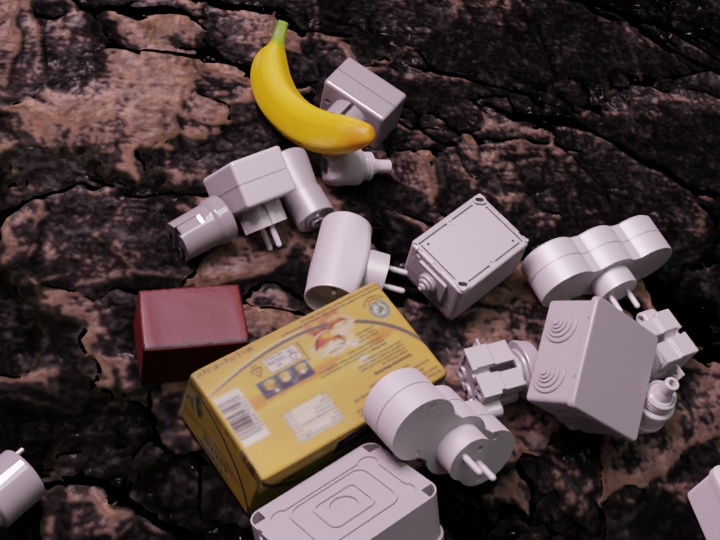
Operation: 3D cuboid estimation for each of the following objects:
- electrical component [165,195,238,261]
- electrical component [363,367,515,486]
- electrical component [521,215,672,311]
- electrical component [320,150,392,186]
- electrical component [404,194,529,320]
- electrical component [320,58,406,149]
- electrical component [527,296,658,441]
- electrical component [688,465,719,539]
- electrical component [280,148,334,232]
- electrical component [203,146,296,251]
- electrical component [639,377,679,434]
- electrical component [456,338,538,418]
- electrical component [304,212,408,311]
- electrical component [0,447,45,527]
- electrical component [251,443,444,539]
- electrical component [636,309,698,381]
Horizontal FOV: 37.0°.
[{"bbox_3d":[-0.128,-0.033,0.868,0.046,0.040,0.040,-31,69,-24],"label":"electrical component"},{"bbox_3d":[0.067,0.122,0.756,0.138,0.052,0.074,31,9,-48],"label":"electrical component"},{"bbox_3d":[0.214,0.005,0.929,0.138,0.052,0.073,-15,61,-25],"label":"electrical component"},{"bbox_3d":[-0.002,-0.091,0.948,0.061,0.035,0.035,-2,56,-20],"label":"electrical component"},{"bbox_3d":[0.082,-0.005,0.898,0.096,0.061,0.061,-36,71,-24],"label":"electrical component"},{"bbox_3d":[-0.009,-0.139,0.972,0.066,0.047,0.076,35,61,10],"label":"electrical component"},{"bbox_3d":[0.180,0.077,0.835,0.100,0.048,0.099,30,69,-37],"label":"electrical component"},{"bbox_3d":[0.325,0.200,0.820,0.109,0.056,0.108,-5,57,-19],"label":"electrical component"},{"bbox_3d":[-0.050,-0.065,0.912,0.044,0.044,0.065,-20,68,-27],"label":"electrical component"},{"bbox_3d":[-0.084,-0.053,0.883,0.047,0.066,0.076,-24,94,-29],"label":"electrical component"},{"bbox_3d":[0.236,0.105,0.858,0.035,0.061,0.035,8,54,-11],"label":"electrical component"},{"bbox_3d":[0.112,0.083,0.850,0.055,0.048,0.066,-13,60,-15],"label":"electrical component"},{"bbox_3d":[0.000,0.000,0.877,0.079,0.044,0.077,16,53,-5],"label":"electrical component"},{"bbox_3d":[-0.243,0.153,0.703,0.040,0.040,0.078,39,55,13],"label":"electrical component"},{"bbox_3d":[-0.008,0.178,0.724,0.113,0.057,0.078,-27,36,-30],"label":"electrical component"},{"bbox_3d":[0.242,0.066,0.899,0.055,0.048,0.066,-13,60,-32],"label":"electrical component"}]
